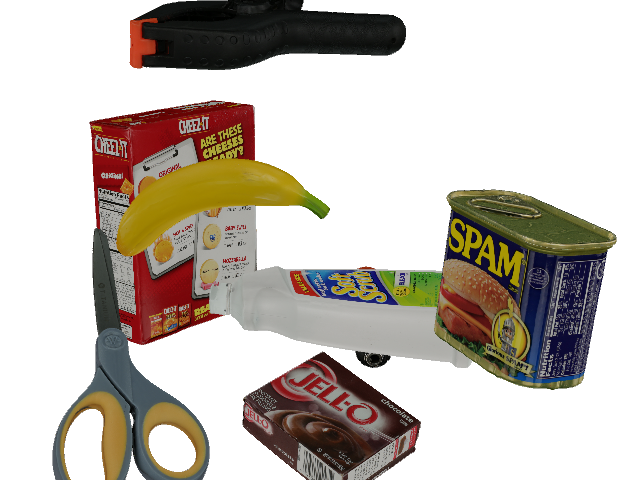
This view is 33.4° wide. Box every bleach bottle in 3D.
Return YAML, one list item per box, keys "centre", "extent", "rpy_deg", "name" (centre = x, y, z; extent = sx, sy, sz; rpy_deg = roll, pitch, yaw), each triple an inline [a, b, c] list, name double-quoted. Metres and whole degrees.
- centre: [0.018, 0.067, 1.020]
  extent: [0.251, 0.068, 0.102]
  rpy_deg: [3, 28, 4]
  name: "bleach bottle"

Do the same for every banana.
- centre: [-0.093, -0.027, 0.832]
  extent: [0.198, 0.069, 0.037]
  rpy_deg: [-9, 26, 29]
  name: "banana"

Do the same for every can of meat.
- centre: [0.108, 0.025, 0.592]
  extent: [0.057, 0.084, 0.102]
  rpy_deg: [-3, 19, -27]
  name: "can of meat"

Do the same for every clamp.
- centre: [-0.046, -0.136, 0.669]
  extent: [0.171, 0.039, 0.120]
  rpy_deg: [-8, 22, -28]
  name: "clamp"

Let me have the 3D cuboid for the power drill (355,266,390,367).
- centre: [0.123, 0.084, 1.214]
  extent: [0.187, 0.057, 0.184]
  rpy_deg: [-1, 27, -1]
  name: "power drill"

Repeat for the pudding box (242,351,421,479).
- centre: [0.008, 0.145, 0.841]
  extent: [0.089, 0.039, 0.114]
  rpy_deg: [-27, 48, -37]
  name: "pudding box"

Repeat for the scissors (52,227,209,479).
- centre: [-0.107, 0.074, 0.642]
  extent: [0.096, 0.201, 0.016]
  rpy_deg: [13, -45, -10]
  name: "scissors"

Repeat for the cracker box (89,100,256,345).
- centre: [-0.142, -0.023, 1.064]
  extent: [0.072, 0.214, 0.163]
  rpy_deg: [12, 20, 39]
  name: "cracker box"
